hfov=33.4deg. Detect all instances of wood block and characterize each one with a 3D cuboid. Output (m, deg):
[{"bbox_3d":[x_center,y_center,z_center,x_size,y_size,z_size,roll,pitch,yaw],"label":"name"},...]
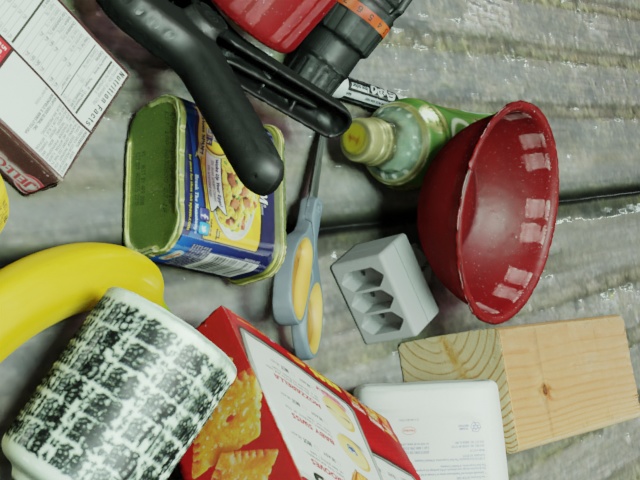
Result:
[{"bbox_3d":[0.164,0.113,0.847,0.205,0.090,0.091,1,77,-50],"label":"wood block"}]

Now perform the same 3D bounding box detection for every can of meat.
[{"bbox_3d":[-0.069,-0.030,0.645,0.083,0.058,0.102,16,66,-45],"label":"can of meat"}]

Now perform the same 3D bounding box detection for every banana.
[{"bbox_3d":[-0.142,0.041,0.549,0.197,0.037,0.069,-20,93,-51],"label":"banana"}]

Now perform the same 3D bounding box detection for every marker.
[{"bbox_3d":[0.044,-0.111,0.837,0.120,0.020,0.020,9,71,-48],"label":"marker"}]

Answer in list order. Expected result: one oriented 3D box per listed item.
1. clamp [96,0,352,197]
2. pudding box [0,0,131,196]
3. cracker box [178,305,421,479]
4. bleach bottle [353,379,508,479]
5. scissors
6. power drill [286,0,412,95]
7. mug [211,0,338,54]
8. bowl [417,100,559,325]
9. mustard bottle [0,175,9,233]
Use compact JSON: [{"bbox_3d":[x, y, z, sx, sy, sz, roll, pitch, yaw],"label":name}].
[{"bbox_3d":[-0.068,-0.119,0.643,0.210,0.036,0.164,47,23,5],"label":"clamp"},{"bbox_3d":[-0.165,-0.094,0.568,0.113,0.039,0.090,49,45,-30],"label":"pudding box"},{"bbox_3d":[0.005,0.153,0.573,0.164,0.072,0.214,40,12,-36],"label":"cracker box"},{"bbox_3d":[0.079,0.222,0.718,0.068,0.102,0.251,36,51,-80],"label":"bleach bottle"},{"bbox_3d":[-0.005,0.001,0.737,0.201,0.016,0.096,-75,159,-54],"label":"scissors"},{"bbox_3d":[-0.016,-0.207,0.730,0.187,0.057,0.184,35,91,-26],"label":"power drill"},{"bbox_3d":[-0.033,-0.175,0.652,0.117,0.082,0.093,30,20,-37],"label":"mug"},{"bbox_3d":[0.117,-0.022,0.776,0.161,0.055,0.162,-18,113,-51],"label":"bowl"},{"bbox_3d":[-0.208,0.030,0.449,0.096,0.058,0.191,71,34,-50],"label":"mustard bottle"}]
